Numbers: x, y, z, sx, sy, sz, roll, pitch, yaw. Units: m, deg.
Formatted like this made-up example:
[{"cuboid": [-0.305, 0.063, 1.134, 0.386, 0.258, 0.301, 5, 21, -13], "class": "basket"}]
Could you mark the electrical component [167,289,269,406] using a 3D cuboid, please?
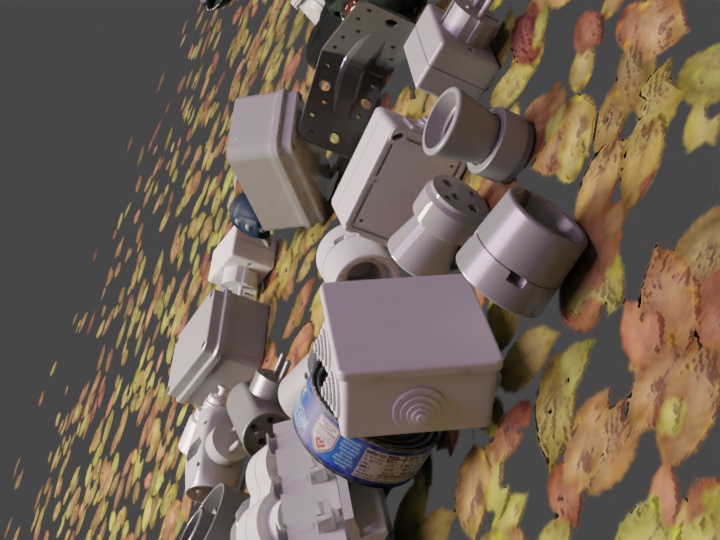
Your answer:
[{"cuboid": [-0.140, 0.079, 1.049, 0.113, 0.057, 0.078, -48, 30, 45], "class": "electrical component"}]

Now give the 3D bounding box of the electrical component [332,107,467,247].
[{"cuboid": [0.029, -0.069, 0.751, 0.096, 0.062, 0.061, -63, 22, 17], "class": "electrical component"}]

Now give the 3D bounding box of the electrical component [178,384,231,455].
[{"cuboid": [-0.142, 0.146, 1.019, 0.078, 0.040, 0.040, -67, 21, 7], "class": "electrical component"}]

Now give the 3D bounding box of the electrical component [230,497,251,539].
[{"cuboid": [-0.076, 0.199, 0.799, 0.062, 0.048, 0.048, 121, 158, -45], "class": "electrical component"}]

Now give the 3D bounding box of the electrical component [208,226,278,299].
[{"cuboid": [-0.120, 0.005, 1.083, 0.066, 0.047, 0.076, -43, 33, 50], "class": "electrical component"}]

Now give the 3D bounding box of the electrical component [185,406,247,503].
[{"cuboid": [-0.120, 0.157, 0.948, 0.079, 0.043, 0.077, -46, 31, 48], "class": "electrical component"}]

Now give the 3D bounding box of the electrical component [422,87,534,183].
[{"cuboid": [0.073, -0.082, 0.661, 0.045, 0.055, 0.045, -52, 27, 41], "class": "electrical component"}]

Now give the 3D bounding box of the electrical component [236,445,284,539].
[{"cuboid": [-0.047, 0.174, 0.735, 0.074, 0.052, 0.138, -44, 33, 50], "class": "electrical component"}]

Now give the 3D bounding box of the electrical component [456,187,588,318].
[{"cuboid": [0.086, -0.010, 0.566, 0.047, 0.055, 0.055, -56, 24, 24], "class": "electrical component"}]

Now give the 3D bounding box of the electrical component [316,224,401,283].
[{"cuboid": [0.000, 0.000, 0.774, 0.055, 0.055, 0.047, -62, 25, 21], "class": "electrical component"}]

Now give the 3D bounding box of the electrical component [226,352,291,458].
[{"cuboid": [-0.075, 0.106, 0.880, 0.079, 0.043, 0.077, -67, 21, 7], "class": "electrical component"}]

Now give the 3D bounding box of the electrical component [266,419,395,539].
[{"cuboid": [-0.018, 0.139, 0.660, 0.121, 0.063, 0.078, -105, -1, -57], "class": "electrical component"}]

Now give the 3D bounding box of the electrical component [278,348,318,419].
[{"cuboid": [-0.023, 0.076, 0.776, 0.081, 0.043, 0.043, -47, 31, 47], "class": "electrical component"}]

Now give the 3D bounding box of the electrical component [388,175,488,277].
[{"cuboid": [0.050, -0.027, 0.684, 0.055, 0.045, 0.045, -57, 24, 31], "class": "electrical component"}]

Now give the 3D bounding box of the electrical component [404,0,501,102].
[{"cuboid": [0.072, -0.164, 0.749, 0.076, 0.047, 0.065, -58, 24, 30], "class": "electrical component"}]

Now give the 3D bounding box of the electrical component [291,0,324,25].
[{"cuboid": [-0.025, -0.274, 1.055, 0.080, 0.051, 0.080, -42, 8, 7], "class": "electrical component"}]

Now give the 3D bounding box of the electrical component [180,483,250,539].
[{"cuboid": [-0.111, 0.225, 0.867, 0.099, 0.064, 0.099, -56, 12, 18], "class": "electrical component"}]

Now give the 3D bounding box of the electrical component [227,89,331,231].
[{"cuboid": [-0.069, -0.096, 0.954, 0.113, 0.057, 0.078, 67, -159, -50], "class": "electrical component"}]

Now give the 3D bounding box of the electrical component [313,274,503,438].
[{"cuboid": [0.026, 0.048, 0.602, 0.099, 0.100, 0.048, -105, 13, -57], "class": "electrical component"}]
